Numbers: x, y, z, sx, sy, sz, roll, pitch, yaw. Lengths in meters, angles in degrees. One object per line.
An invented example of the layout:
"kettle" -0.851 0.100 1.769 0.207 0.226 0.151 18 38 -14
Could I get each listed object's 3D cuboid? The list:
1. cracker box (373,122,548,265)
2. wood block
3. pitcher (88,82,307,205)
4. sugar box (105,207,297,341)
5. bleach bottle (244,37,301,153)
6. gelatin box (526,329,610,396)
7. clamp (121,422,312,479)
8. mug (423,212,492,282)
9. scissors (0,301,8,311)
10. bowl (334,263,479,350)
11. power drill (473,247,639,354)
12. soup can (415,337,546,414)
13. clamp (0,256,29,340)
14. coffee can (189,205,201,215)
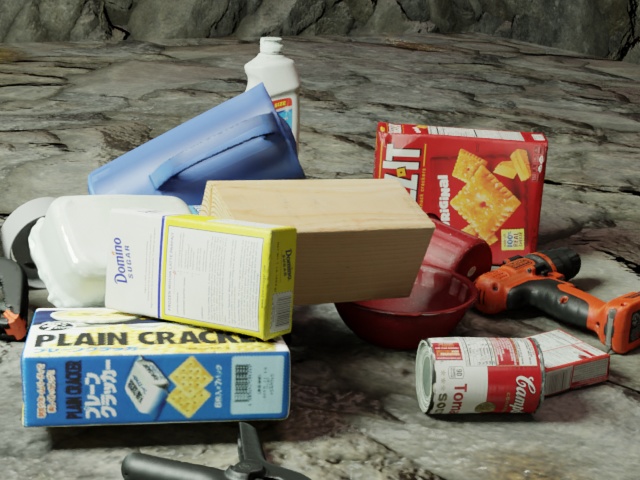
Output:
"cracker box" 0.172 -0.057 1.351 0.213 0.164 0.072 4 16 2
"wood block" -0.007 0.001 1.024 0.205 0.091 0.090 -3 37 -28
"pitcher" -0.144 -0.080 1.245 0.243 0.149 0.145 -25 41 0
"sugar box" -0.105 0.025 0.921 0.176 0.093 0.048 9 8 33
"bleach bottle" -0.078 -0.145 1.435 0.102 0.251 0.068 -1 19 -13
"gelatin box" 0.224 0.119 1.035 0.089 0.030 0.073 -9 20 -30
"clamp" -0.051 0.179 0.790 0.172 0.039 0.120 17 26 39
"mug" 0.148 0.030 1.226 0.082 0.093 0.117 25 -8 38
"scissors" -0.416 0.057 1.133 0.202 0.016 0.096 18 25 39
"bowl" 0.082 0.072 1.113 0.162 0.055 0.162 3 18 -1
"power drill" 0.289 0.060 1.187 0.184 0.057 0.188 -19 25 -41
"soup can" 0.142 0.121 0.952 0.102 0.068 0.068 1 18 -7
"clamp" -0.358 0.033 1.102 0.210 0.036 0.164 27 56 32
"coffee can" -0.148 0.012 1.178 0.140 0.103 0.103 -3 19 -20
